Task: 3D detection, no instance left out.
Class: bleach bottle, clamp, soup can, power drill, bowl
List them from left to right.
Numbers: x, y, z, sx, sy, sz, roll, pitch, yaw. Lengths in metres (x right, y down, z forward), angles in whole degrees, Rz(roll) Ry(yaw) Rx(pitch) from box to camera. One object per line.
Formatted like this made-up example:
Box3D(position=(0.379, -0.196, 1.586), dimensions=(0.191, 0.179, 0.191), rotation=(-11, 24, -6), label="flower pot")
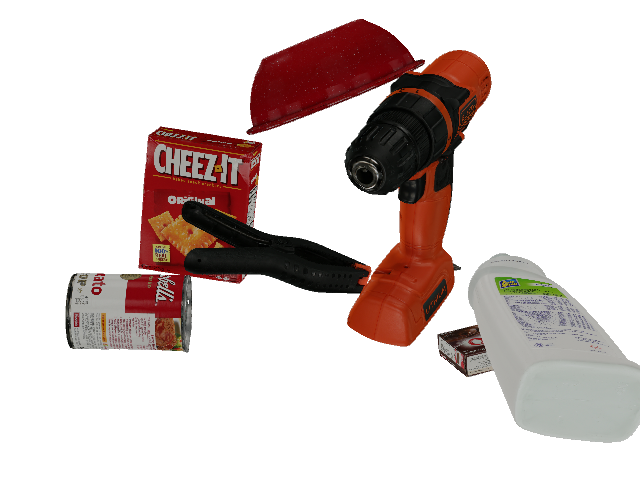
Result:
Box3D(position=(-0.166, 0.063, 0.933), dimensions=(0.102, 0.068, 0.068), rotation=(1, 0, -2), label="soup can")
Box3D(position=(-0.049, 0.019, 1.098), dimensions=(0.210, 0.036, 0.164), rotation=(17, 19, -7), label="clamp")
Box3D(position=(0.003, -0.144, 0.896), dimensions=(0.162, 0.055, 0.162), rotation=(-22, 9, 3), label="bowl")
Box3D(position=(0.062, -0.022, 0.737), dimensions=(0.057, 0.188, 0.184), rotation=(20, 35, 20), label="power drill")
Box3D(position=(0.184, 0.072, 0.892), dimensions=(0.102, 0.068, 0.251), rotation=(7, 21, -5), label="bleach bottle")

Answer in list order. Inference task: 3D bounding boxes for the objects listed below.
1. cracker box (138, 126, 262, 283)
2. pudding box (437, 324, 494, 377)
Box3D(position=(-0.184, -0.052, 1.620), dimensions=(0.164, 0.214, 0.072), rotation=(10, 19, 6), label="cracker box")
Box3D(position=(0.237, 0.152, 1.528), dimensions=(0.113, 0.039, 0.090), rotation=(-14, 18, -16), label="pudding box")
